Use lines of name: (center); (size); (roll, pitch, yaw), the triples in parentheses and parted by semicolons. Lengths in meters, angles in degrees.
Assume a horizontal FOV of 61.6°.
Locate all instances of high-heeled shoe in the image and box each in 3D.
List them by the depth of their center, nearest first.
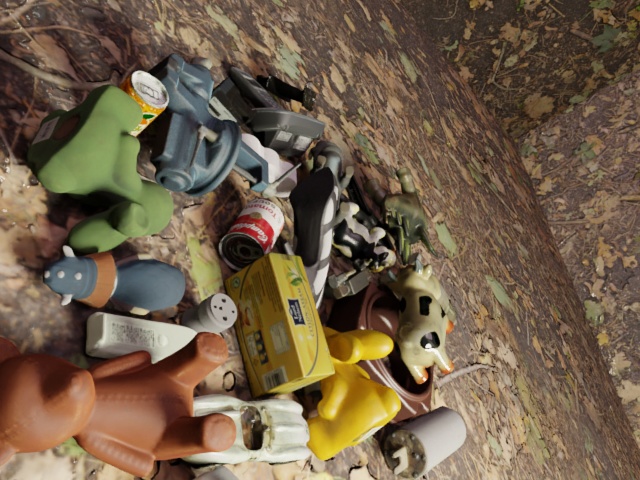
high-heeled shoe: (-0.002, -0.003, 0.881); (0.249, 0.086, 0.145); (-63, 141, -43)

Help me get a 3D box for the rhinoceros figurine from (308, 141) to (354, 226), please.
rhinoceros figurine: (0.013, -0.105, 1.001); (0.073, 0.112, 0.190); (9, 64, -11)

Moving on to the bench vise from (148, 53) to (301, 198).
bench vise: (-0.150, -0.142, 0.771); (0.240, 0.129, 0.224); (33, 38, -42)

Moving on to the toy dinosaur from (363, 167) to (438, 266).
toy dinosaur: (0.180, -0.051, 1.151); (0.471, 0.105, 0.198); (20, 47, -64)

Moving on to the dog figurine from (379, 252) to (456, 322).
dog figurine: (0.222, 0.142, 1.066); (0.190, 0.121, 0.172); (45, 28, -26)

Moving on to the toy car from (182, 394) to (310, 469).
toy car: (-0.081, 0.221, 0.622); (0.201, 0.056, 0.073); (22, 46, -45)

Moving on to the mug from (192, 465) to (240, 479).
mug: (-0.090, 0.275, 0.521); (0.081, 0.109, 0.107); (-9, 57, -52)

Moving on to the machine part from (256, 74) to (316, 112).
machine part: (-0.062, -0.294, 1.068); (0.139, 0.039, 0.084); (32, 3, 40)

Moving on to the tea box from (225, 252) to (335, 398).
tea box: (-0.056, 0.112, 0.715); (0.068, 0.098, 0.169); (12, 56, -51)

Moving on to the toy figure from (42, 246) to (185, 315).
toy figure: (-0.220, 0.046, 0.574); (0.154, 0.058, 0.064); (12, 48, -46)

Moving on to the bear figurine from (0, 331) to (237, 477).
bear figurine: (-0.188, 0.137, 0.473); (0.195, 0.132, 0.120); (33, 37, -47)

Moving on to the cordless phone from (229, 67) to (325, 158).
cordless phone: (-0.090, -0.250, 1.015); (0.184, 0.088, 0.146); (53, 27, 22)

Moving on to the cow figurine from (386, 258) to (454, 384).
cow figurine: (0.161, 0.119, 0.881); (0.127, 0.085, 0.195); (53, 31, -22)

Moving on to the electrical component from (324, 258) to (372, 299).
electrical component: (0.046, 0.064, 0.889); (0.102, 0.078, 0.045); (-26, 100, -45)

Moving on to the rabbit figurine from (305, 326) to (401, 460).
rabbit figurine: (0.023, 0.187, 0.740); (0.122, 0.162, 0.173); (-1, 46, -43)

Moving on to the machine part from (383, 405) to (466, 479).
machine part: (0.177, 0.329, 0.885); (0.243, 0.079, 0.079); (3, 61, -54)

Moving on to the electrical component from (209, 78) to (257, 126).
electrical component: (-0.170, -0.223, 0.870); (0.119, 0.075, 0.048); (44, 34, -18)

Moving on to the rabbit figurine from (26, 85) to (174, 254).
rabbit figurine: (-0.225, -0.062, 0.606); (0.170, 0.121, 0.159); (51, 22, -43)

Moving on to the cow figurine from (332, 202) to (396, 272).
cow figurine: (0.084, 0.015, 1.035); (0.167, 0.068, 0.098); (42, 40, -21)

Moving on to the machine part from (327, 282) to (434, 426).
machine part: (0.105, 0.186, 0.898); (0.201, 0.087, 0.201); (49, 30, -16)
